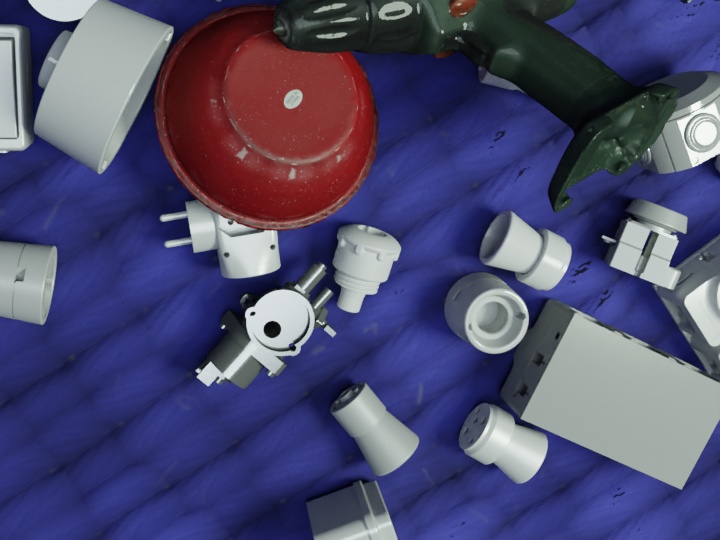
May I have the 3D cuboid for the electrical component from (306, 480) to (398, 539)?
[{"bbox_3d":[0.005,0.227,0.821,0.057,0.078,0.113,-19,105,-4],"label":"electrical component"}]

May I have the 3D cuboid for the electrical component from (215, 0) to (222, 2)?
[{"bbox_3d":[-0.101,-0.235,0.721,0.079,0.043,0.077,39,92,-16],"label":"electrical component"}]

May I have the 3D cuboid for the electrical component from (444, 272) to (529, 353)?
[{"bbox_3d":[0.097,0.033,0.814,0.055,0.047,0.055,-2,102,-11],"label":"electrical component"}]

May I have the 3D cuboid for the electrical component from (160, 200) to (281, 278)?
[{"bbox_3d":[-0.101,-0.033,0.763,0.079,0.043,0.077,-10,103,-9],"label":"electrical component"}]

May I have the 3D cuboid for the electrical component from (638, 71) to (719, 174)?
[{"bbox_3d":[0.235,-0.110,0.795,0.080,0.080,0.051,-27,110,-4],"label":"electrical component"}]

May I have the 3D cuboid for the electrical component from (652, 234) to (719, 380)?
[{"bbox_3d":[0.343,0.004,0.849,0.186,0.060,0.105,-36,106,-2],"label":"electrical component"}]

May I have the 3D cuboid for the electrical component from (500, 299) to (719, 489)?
[{"bbox_3d":[0.197,0.095,0.839,0.150,0.061,0.089,25,96,-15],"label":"electrical component"}]

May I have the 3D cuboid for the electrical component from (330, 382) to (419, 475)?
[{"bbox_3d":[0.008,0.118,0.818,0.044,0.044,0.065,-39,101,-1],"label":"electrical component"}]

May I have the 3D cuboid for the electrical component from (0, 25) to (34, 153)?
[{"bbox_3d":[-0.250,-0.114,0.708,0.062,0.061,0.096,-1,102,-11],"label":"electrical component"}]

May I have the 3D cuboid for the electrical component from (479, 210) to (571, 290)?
[{"bbox_3d":[0.125,-0.014,0.811,0.055,0.045,0.045,25,96,-15],"label":"electrical component"}]

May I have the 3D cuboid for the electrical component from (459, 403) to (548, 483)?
[{"bbox_3d":[0.111,0.134,0.839,0.055,0.045,0.045,31,94,-15],"label":"electrical component"}]

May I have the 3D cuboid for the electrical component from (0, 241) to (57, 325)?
[{"bbox_3d":[-0.238,0.007,0.740,0.047,0.055,0.055,9,100,-9],"label":"electrical component"}]

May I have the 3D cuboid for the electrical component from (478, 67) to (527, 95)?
[{"bbox_3d":[0.120,-0.147,0.785,0.065,0.044,0.044,12,99,-8],"label":"electrical component"}]

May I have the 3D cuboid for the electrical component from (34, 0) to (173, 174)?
[{"bbox_3d":[-0.173,-0.124,0.700,0.060,0.108,0.108,27,95,-9],"label":"electrical component"}]

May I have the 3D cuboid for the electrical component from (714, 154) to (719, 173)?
[{"bbox_3d":[0.304,-0.084,0.822,0.043,0.062,0.043,-2,102,-11],"label":"electrical component"}]

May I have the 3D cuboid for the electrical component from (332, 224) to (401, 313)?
[{"bbox_3d":[0.000,0.000,0.791,0.048,0.048,0.062,14,105,-14],"label":"electrical component"}]

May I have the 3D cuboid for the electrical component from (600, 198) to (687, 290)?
[{"bbox_3d":[0.221,-0.023,0.826,0.066,0.048,0.055,22,97,4],"label":"electrical component"}]

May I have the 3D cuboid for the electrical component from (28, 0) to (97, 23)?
[{"bbox_3d":[-0.198,-0.229,0.688,0.052,0.073,0.138,-10,103,-9],"label":"electrical component"}]
